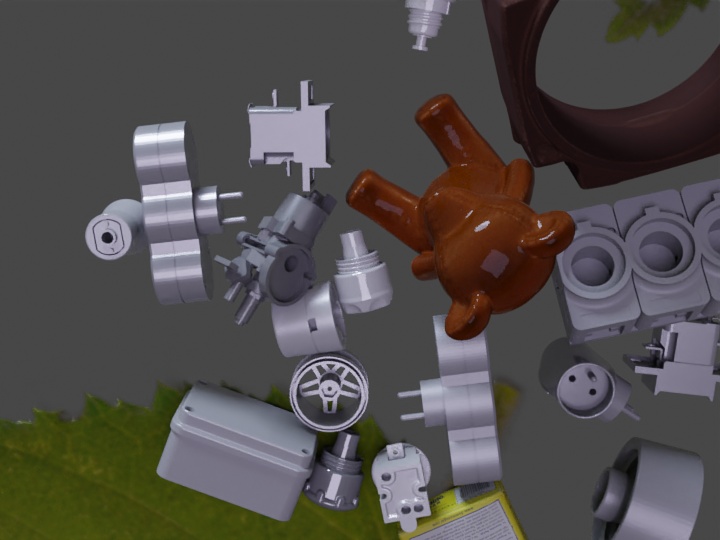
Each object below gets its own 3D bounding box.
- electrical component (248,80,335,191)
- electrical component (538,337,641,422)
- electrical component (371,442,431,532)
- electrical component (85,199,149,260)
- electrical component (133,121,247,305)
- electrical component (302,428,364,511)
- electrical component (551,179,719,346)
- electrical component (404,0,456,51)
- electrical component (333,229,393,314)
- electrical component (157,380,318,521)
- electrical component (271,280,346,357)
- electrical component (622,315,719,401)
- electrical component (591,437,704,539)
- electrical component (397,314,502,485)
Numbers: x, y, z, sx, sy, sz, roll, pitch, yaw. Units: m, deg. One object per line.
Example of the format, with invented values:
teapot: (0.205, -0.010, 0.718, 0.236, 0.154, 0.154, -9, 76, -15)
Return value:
electrical component: (-0.052, -0.102, 0.812, 0.064, 0.042, 0.081, 0, 101, 5)
electrical component: (0.182, 0.091, 0.829, 0.079, 0.077, 0.043, 33, 99, -6)
electrical component: (0.033, 0.166, 0.857, 0.048, 0.055, 0.066, -11, 101, 3)
electrical component: (-0.184, -0.029, 0.816, 0.044, 0.065, 0.044, 0, 99, 1)
electrical component: (-0.124, -0.044, 0.819, 0.074, 0.052, 0.138, -6, 101, 2)
electrical component: (-0.017, 0.159, 0.863, 0.048, 0.048, 0.062, 17, 94, -3)
electrical component: (0.221, -0.007, 0.799, 0.150, 0.061, 0.089, -12, 73, 3)
electrical component: (0.051, -0.201, 0.791, 0.040, 0.040, 0.078, 10, 102, -1)
electrical component: (0.000, 0.000, 0.831, 0.043, 0.043, 0.062, -13, 99, 3)
electrical component: (-0.093, 0.139, 0.843, 0.113, 0.078, 0.057, 21, 104, -3)
electrical component: (-0.040, 0.039, 0.834, 0.047, 0.055, 0.055, -12, 101, 7)
electrical component: (0.252, 0.065, 0.841, 0.081, 0.042, 0.063, 6, 98, -1)
electrical component: (0.215, 0.182, 0.834, 0.060, 0.108, 0.108, 21, 101, 3)
electrical component: (0.067, 0.103, 0.846, 0.074, 0.052, 0.138, -7, 101, 2)
